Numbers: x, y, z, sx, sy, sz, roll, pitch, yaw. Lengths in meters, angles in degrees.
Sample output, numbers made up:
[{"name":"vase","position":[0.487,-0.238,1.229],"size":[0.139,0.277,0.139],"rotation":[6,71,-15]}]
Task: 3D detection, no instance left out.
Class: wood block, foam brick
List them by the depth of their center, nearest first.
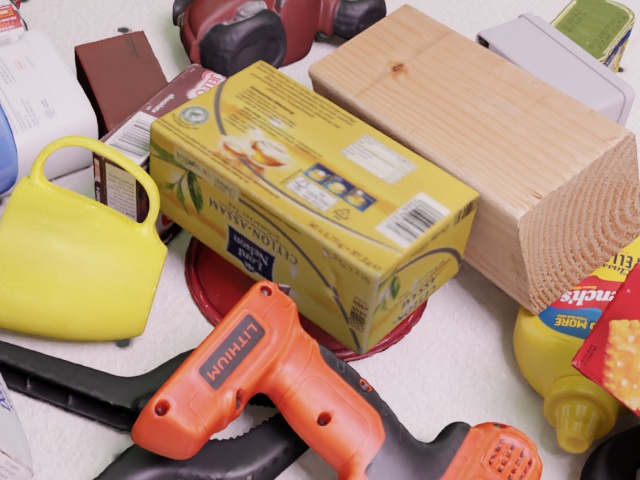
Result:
[{"name":"wood block","position":[0.094,-0.058,0.676],"size":[0.090,0.090,0.206],"rotation":[-35,47,-13]},{"name":"foam brick","position":[-0.135,-0.098,0.747],"size":[0.053,0.051,0.078],"rotation":[-18,65,-18]}]

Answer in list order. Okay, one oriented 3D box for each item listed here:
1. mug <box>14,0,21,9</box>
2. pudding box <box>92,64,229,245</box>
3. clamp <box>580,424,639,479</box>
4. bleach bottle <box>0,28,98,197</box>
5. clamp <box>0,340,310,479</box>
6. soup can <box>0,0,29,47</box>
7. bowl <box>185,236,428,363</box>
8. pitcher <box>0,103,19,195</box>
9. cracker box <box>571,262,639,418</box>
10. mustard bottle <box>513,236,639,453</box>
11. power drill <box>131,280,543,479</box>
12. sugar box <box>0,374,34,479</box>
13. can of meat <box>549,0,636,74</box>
[{"name":"mug","position":[-0.285,-0.192,0.819],"size":[0.117,0.093,0.081],"rotation":[-1,43,-48]},{"name":"pudding box","position":[-0.099,-0.048,0.690],"size":[0.039,0.090,0.113],"rotation":[25,47,19]},{"name":"clamp","position":[0.158,0.154,0.557],"size":[0.120,0.039,0.171],"rotation":[24,45,0]},{"name":"bleach bottle","position":[-0.276,-0.055,0.686],"size":[0.250,0.068,0.103],"rotation":[-23,64,-27]},{"name":"clamp","position":[-0.088,0.111,0.566],"size":[0.210,0.036,0.164],"rotation":[-4,47,-9]},{"name":"soup can","position":[-0.265,-0.133,0.767],"size":[0.102,0.068,0.069],"rotation":[-22,52,-29]},{"name":"bowl","position":[-0.004,0.001,0.680],"size":[0.162,0.055,0.162],"rotation":[4,45,-4]},{"name":"pitcher","position":[-0.285,-0.012,0.566],"size":[0.242,0.149,0.145],"rotation":[-33,58,-26]},{"name":"cracker box","position":[0.250,0.103,0.510],"size":[0.163,0.072,0.214],"rotation":[15,20,-47]},{"name":"mustard bottle","position":[0.170,0.052,0.652],"size":[0.096,0.058,0.191],"rotation":[15,45,12]},{"name":"power drill","position":[0.002,0.124,0.522],"size":[0.187,0.057,0.184],"rotation":[39,53,2]},{"name":"sugar box","position":[-0.224,0.112,0.486],"size":[0.176,0.048,0.093],"rotation":[-30,56,-3]},{"name":"can of meat","position":[0.197,-0.131,0.826],"size":[0.057,0.084,0.102],"rotation":[27,47,18]}]
